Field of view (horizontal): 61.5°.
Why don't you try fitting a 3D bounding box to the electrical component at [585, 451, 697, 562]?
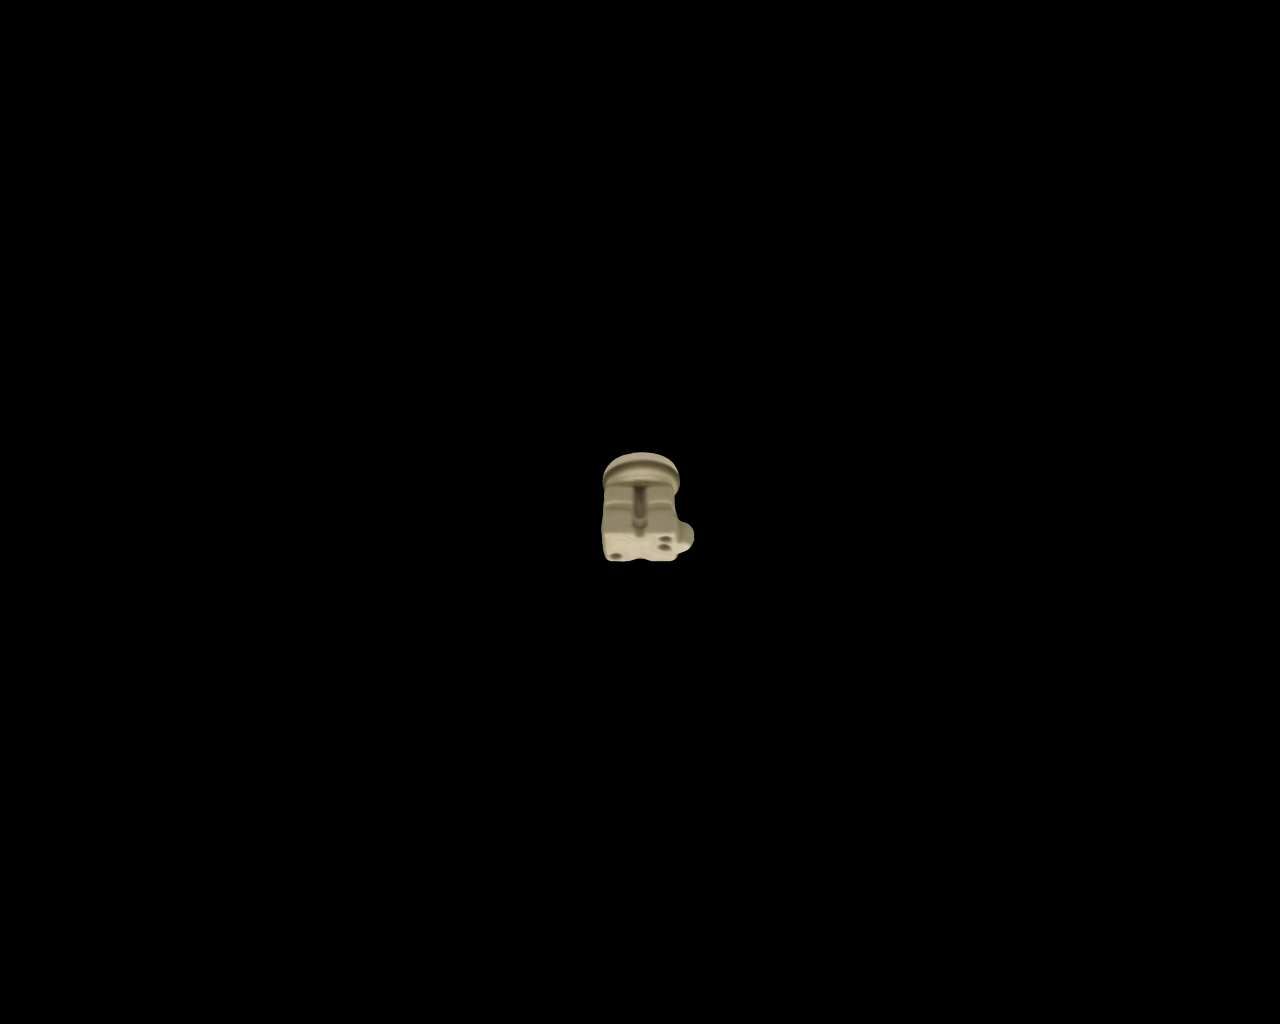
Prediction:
[{"bbox_3d":[0.001,-0.003,0.650,0.066,0.055,0.048,0,-32,0],"label":"electrical component"}]
